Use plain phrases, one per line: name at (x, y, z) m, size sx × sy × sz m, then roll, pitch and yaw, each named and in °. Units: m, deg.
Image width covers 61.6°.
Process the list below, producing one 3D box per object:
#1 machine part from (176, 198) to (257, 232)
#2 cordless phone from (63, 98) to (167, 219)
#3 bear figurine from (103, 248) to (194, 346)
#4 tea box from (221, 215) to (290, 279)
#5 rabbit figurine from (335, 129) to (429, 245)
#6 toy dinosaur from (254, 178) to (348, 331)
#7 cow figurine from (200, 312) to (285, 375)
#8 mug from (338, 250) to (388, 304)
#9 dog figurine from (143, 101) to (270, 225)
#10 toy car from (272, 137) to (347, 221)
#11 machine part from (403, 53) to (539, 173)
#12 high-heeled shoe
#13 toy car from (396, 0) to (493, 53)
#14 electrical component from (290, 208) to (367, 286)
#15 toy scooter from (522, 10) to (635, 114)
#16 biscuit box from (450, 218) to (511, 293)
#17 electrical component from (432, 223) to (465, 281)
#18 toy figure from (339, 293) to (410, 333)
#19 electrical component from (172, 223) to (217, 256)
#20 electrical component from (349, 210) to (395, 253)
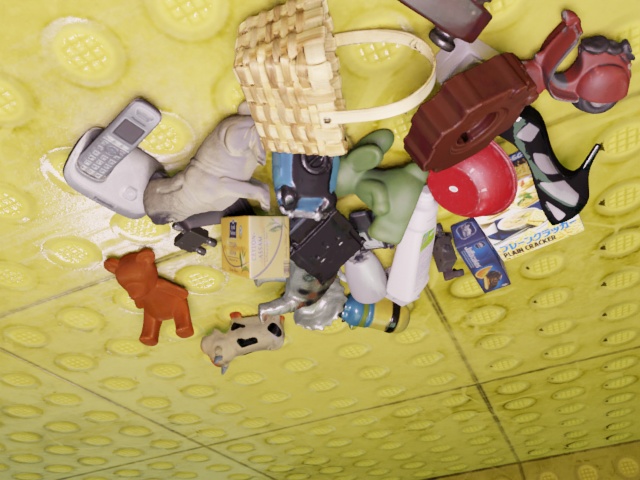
machine part at (-0.187, -0.047, 0.952) m, size 0.139 × 0.039 × 0.084 m, roll -12°, pitch 146°, yaw 6°
cordless phone at (-0.277, -0.127, 0.807) m, size 0.184 × 0.089 × 0.146 m, roll -34°, pitch 133°, yaw 25°
bear figurine at (-0.337, 0.111, 1.064) m, size 0.120 × 0.132 × 0.195 m, roll -13°, pitch 147°, yaw 6°
tea box at (-0.109, 0.009, 0.869) m, size 0.068 × 0.098 × 0.170 m, roll -2°, pitch 180°, yaw -23°
rabbit figurine at (0.076, -0.090, 0.861) m, size 0.170 × 0.121 × 0.159 m, roll 21°, pitch 129°, yaw 5°
toy dinosaur at (-0.025, 0.045, 1.029) m, size 0.192 × 0.131 × 0.404 m, roll -5°, pitch 139°, yaw -18°
cow figurine at (-0.176, 0.230, 1.229) m, size 0.195 × 0.127 × 0.085 m, roll -9°, pitch 138°, yaw 1°
mug at (0.082, 0.063, 1.098) m, size 0.110 × 0.081 × 0.107 m, roll 18°, pitch 144°, yaw 34°
dog figurine at (-0.173, -0.112, 0.794) m, size 0.191 × 0.172 × 0.121 m, roll -3°, pitch -177°, yaw -4°
toy car at (-0.027, -0.110, 0.827) m, size 0.109 × 0.161 × 0.103 m, roll 2°, pitch 180°, yaw -22°
machine part at (0.193, -0.157, 0.697) m, size 0.179 × 0.056 × 0.179 m, roll -28°, pitch 164°, yaw -9°
high-heeled shoe at (0.304, -0.123, 0.825) m, size 0.249 × 0.086 × 0.145 m, roll 25°, pitch 123°, yaw 4°
toy car at (0.120, -0.305, 0.648) m, size 0.202 × 0.053 × 0.089 m, roll 21°, pitch 124°, yaw -24°
electrical component at (-0.002, -0.003, 0.898) m, size 0.115 × 0.058 × 0.134 m, roll -47°, pitch 130°, yaw 2°
toy scooter at (0.352, -0.245, 0.736) m, size 0.184 × 0.075 × 0.135 m, roll 4°, pitch 139°, yaw -4°
biscuit box at (0.327, 0.033, 1.090) m, size 0.063 × 0.059 × 0.202 m, roll -23°, pitch 138°, yaw 21°
electrical component at (0.248, 0.026, 1.048) m, size 0.045 × 0.102 × 0.078 m, roll -10°, pitch 150°, yaw -7°
toy figure at (0.115, 0.164, 1.208) m, size 0.180 × 0.089 × 0.082 m, roll 9°, pitch 147°, yaw -20°
electrical component at (-0.244, -0.002, 1.013) m, size 0.094 × 0.021 × 0.063 m, roll 29°, pitch 131°, yaw -36°
electrical component at (0.089, -0.026, 0.989) m, size 0.075 × 0.048 × 0.119 m, roll -10°, pitch 140°, yaw 24°
